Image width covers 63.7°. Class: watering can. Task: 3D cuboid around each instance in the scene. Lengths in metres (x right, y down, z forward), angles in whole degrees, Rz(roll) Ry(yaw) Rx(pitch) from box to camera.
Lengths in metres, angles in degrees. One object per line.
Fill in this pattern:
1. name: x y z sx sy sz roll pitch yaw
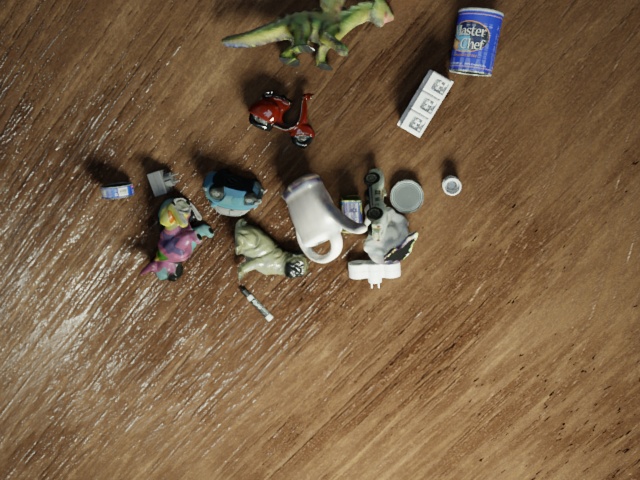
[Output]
1. watering can: 0.004 -0.064 1.264 0.105 0.343 0.226 -19 83 -26

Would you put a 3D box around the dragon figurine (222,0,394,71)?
1. dragon figurine: -0.025 -0.558 1.261 0.410 0.122 0.243 11 86 3

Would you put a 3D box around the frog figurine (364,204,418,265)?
1. frog figurine: 0.165 -0.019 1.344 0.137 0.121 0.162 -44 58 5
